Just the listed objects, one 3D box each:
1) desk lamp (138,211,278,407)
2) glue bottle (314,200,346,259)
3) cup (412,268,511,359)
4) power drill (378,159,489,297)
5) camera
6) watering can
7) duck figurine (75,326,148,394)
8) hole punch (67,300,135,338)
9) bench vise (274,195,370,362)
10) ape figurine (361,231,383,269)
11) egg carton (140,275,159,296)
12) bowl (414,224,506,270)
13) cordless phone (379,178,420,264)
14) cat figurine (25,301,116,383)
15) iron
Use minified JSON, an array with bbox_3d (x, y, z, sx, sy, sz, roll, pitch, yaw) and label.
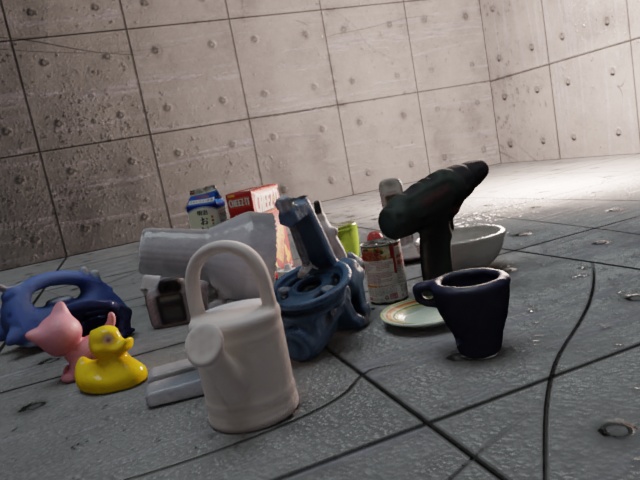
[{"bbox_3d":[-0.140,0.077,0.734,0.203,0.213,0.117,-13,9,-13],"label":"desk lamp"},{"bbox_3d":[0.011,0.004,1.164,0.078,0.173,0.037,-12,9,-9],"label":"glue bottle"},{"bbox_3d":[0.169,0.089,0.677,0.117,0.095,0.092,-5,10,31],"label":"cup"},{"bbox_3d":[0.198,-0.010,0.912,0.230,0.208,0.075,-16,10,-33],"label":"power drill"},{"bbox_3d":[-0.255,0.098,1.117,0.143,0.101,0.137,-11,9,0],"label":"camera"},{"bbox_3d":[-0.088,0.097,0.608,0.101,0.194,0.172,-12,9,-10],"label":"watering can"},{"bbox_3d":[-0.299,0.162,0.800,0.104,0.086,0.078,-8,9,19],"label":"duck figurine"},{"bbox_3d":[-0.399,0.144,1.024,0.108,0.091,0.101,-10,9,1],"label":"hole punch"},{"bbox_3d":[-0.010,0.037,0.815,0.121,0.220,0.208,-8,9,14],"label":"bench vise"},{"bbox_3d":[0.119,0.026,1.163,0.077,0.092,0.076,-8,9,14],"label":"ape figurine"},{"bbox_3d":[-0.329,0.103,1.280,0.107,0.069,0.149,-18,11,-40],"label":"egg carton"},{"bbox_3d":[0.262,0.024,1.060,0.167,0.075,0.167,-10,9,2],"label":"bowl"},{"bbox_3d":[0.201,-0.048,1.235,0.147,0.185,0.094,-12,9,-8],"label":"cordless phone"},{"bbox_3d":[-0.368,0.148,0.868,0.128,0.118,0.067,-13,9,-18],"label":"cat figurine"},{"bbox_3d":[-0.509,0.121,1.137,0.118,0.141,0.259,-2,12,44],"label":"iron"}]
